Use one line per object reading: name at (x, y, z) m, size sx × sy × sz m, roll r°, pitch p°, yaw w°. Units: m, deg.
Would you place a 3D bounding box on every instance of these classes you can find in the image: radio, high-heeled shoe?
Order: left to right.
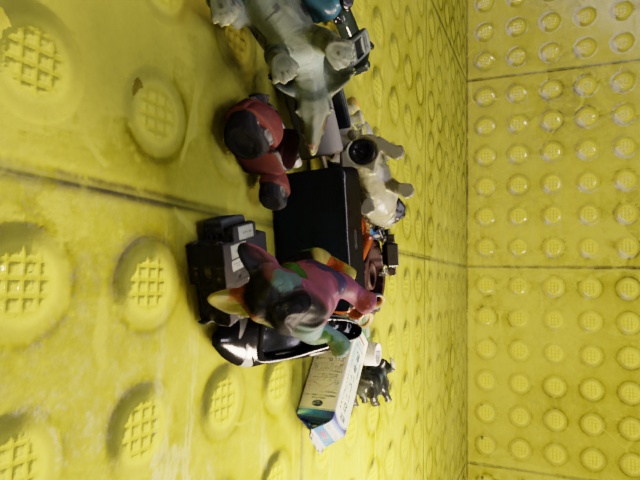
high-heeled shoe at (-0.038, 0.140, 0.779) m, size 0.248 × 0.145 × 0.086 m, roll 6°, pitch 83°, yaw -68°
radio at (-0.002, -0.003, 0.883) m, size 0.073 × 0.131 × 0.229 m, roll -14°, pitch 101°, yaw -66°

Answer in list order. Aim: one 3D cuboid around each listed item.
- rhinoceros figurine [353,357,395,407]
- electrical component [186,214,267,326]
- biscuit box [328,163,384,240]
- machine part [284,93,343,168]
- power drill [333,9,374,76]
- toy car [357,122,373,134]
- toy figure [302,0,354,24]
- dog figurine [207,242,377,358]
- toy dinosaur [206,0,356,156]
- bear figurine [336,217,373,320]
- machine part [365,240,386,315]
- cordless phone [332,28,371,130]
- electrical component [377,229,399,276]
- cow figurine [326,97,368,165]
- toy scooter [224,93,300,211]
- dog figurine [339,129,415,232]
rhinoceros figurine at (0.121, 0.323, 1.244) m, size 0.190 × 0.073 × 0.112 m, roll 1°, pitch 78°, yaw -65°
electrical component at (-0.118, 0.035, 0.709) m, size 0.115 × 0.058 × 0.134 m, roll -20°, pitch 108°, yaw -68°
biscuit box at (0.079, -0.088, 1.131) m, size 0.063 × 0.059 × 0.202 m, roll -76°, pitch 147°, yaw -45°
machine part at (-0.016, -0.224, 0.903) m, size 0.079 × 0.079 × 0.243 m, roll -38°, pitch 118°, yaw -61°
power drill at (0.036, -0.429, 1.067) m, size 0.207 × 0.086 × 0.232 m, roll 53°, pitch 39°, yaw -42°
toy car at (0.093, -0.175, 1.202) m, size 0.073 × 0.056 × 0.201 m, roll -17°, pitch 105°, yaw -66°
toy figure at (-0.014, -0.373, 0.818) m, size 0.089 × 0.180 × 0.082 m, roll -46°, pitch 122°, yaw -21°
dog figurine at (-0.042, 0.059, 0.684) m, size 0.219 × 0.192 × 0.108 m, roll 26°, pitch 104°, yaw -40°
toy dinosaur at (-0.075, -0.309, 0.728) m, size 0.404 × 0.131 × 0.192 m, roll 51°, pitch 5°, yaw -23°
bear figurine at (0.025, 0.045, 0.971) m, size 0.132 × 0.120 × 0.195 m, roll 20°, pitch 76°, yaw -61°
machine part at (0.103, 0.080, 1.221) m, size 0.179 × 0.056 × 0.179 m, roll -1°, pitch 90°, yaw -68°
cordless phone at (0.048, -0.306, 1.008) m, size 0.184 × 0.089 × 0.146 m, roll -48°, pitch 134°, yaw -37°
electrical component at (0.151, 0.030, 1.216) m, size 0.078 × 0.045 × 0.102 m, roll -130°, pitch -143°, yaw -77°
cow figurine at (0.047, -0.216, 1.071) m, size 0.068 × 0.098 × 0.167 m, roll 65°, pitch 15°, yaw -44°
toy scooter at (-0.075, -0.146, 0.792) m, size 0.183 × 0.075 × 0.135 m, roll 68°, pitch 31°, yaw -46°
dog figurine at (0.097, -0.108, 1.015) m, size 0.190 × 0.121 × 0.172 m, roll 63°, pitch 14°, yaw -82°
